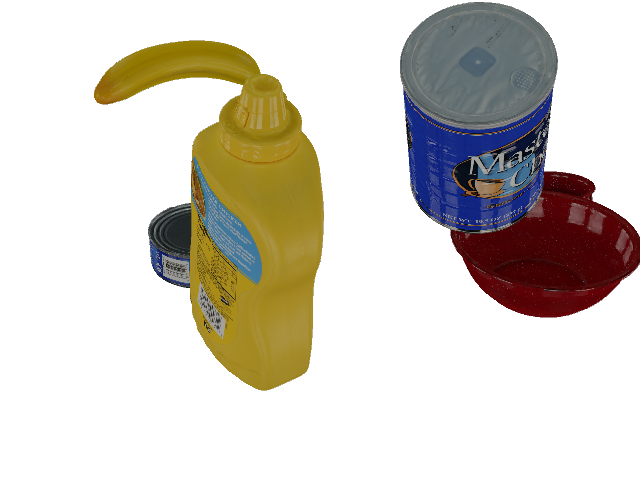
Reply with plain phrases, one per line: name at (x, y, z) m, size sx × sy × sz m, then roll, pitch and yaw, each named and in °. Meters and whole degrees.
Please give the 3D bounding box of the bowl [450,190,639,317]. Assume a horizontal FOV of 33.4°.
bowl at (0.190, 0.018, 0.918) m, size 0.162 × 0.055 × 0.162 m, roll 0°, pitch 33°, yaw 0°

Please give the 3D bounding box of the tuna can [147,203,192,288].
tuna can at (-0.099, 0.004, 0.887) m, size 0.086 × 0.034 × 0.086 m, roll 1°, pitch 33°, yaw -1°

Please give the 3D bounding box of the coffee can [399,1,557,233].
coffee can at (0.111, -0.083, 0.758) m, size 0.103 × 0.103 × 0.140 m, roll 0°, pitch -30°, yaw 8°

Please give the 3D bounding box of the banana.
banana at (-0.139, -0.171, 1.074) m, size 0.197 × 0.070 × 0.037 m, roll -8°, pitch -39°, yaw -29°

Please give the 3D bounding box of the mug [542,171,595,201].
mug at (0.279, -0.030, 1.250) m, size 0.117 × 0.081 × 0.093 m, roll -23°, pitch 31°, yaw -38°

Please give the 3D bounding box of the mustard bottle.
mustard bottle at (-0.036, -0.009, 0.577) m, size 0.058 × 0.192 × 0.096 m, roll -20°, pitch 52°, yaw -23°
